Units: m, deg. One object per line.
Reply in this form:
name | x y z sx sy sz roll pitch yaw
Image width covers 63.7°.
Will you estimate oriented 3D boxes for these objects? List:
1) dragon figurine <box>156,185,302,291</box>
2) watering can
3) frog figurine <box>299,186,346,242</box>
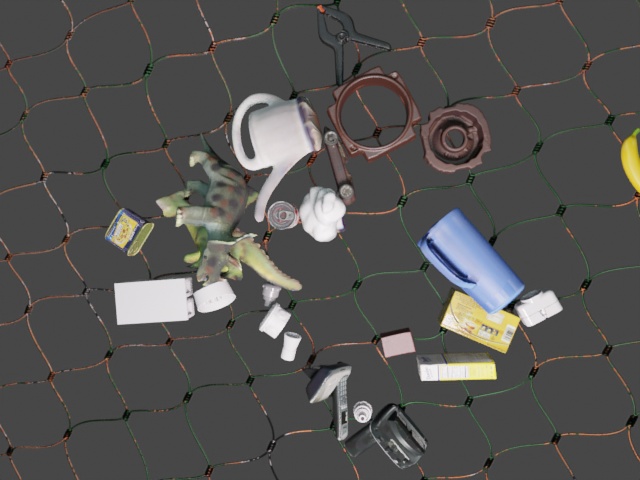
dragon figurine | -0.221 -0.027 1.308 0.410 0.121 0.244 13 84 2
watering can | -0.099 -0.225 1.270 0.224 0.102 0.353 -17 69 7
frog figurine | 0.004 -0.063 1.251 0.122 0.160 0.137 -1 92 7
